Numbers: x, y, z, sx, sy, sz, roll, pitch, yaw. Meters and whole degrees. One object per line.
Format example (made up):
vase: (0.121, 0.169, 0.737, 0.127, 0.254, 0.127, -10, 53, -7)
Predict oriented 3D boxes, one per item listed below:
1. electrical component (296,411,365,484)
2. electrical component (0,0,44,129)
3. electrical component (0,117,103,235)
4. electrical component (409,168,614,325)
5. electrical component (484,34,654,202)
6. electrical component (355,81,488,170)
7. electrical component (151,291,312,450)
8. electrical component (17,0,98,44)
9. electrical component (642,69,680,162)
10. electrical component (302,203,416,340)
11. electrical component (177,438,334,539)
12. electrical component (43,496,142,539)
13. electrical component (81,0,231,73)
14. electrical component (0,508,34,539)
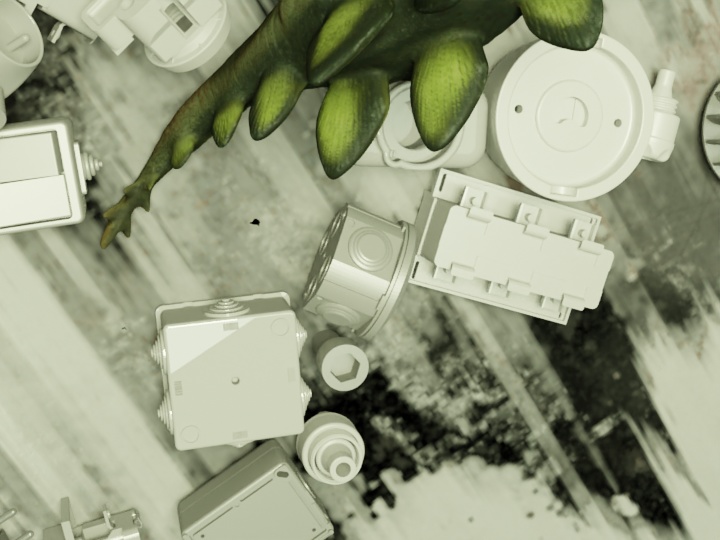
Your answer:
electrical component: (-0.018, 0.122, 0.715, 0.043, 0.062, 0.043, -2, 101, -13)
electrical component: (-0.214, -0.099, 0.587, 0.077, 0.044, 0.079, -22, 68, 26)
electrical component: (-0.202, -0.055, 0.639, 0.096, 0.061, 0.061, -10, 102, -11)
electrical component: (0.101, -0.012, 0.718, 0.121, 0.063, 0.078, 15, 97, -16)
electrical component: (0.130, -0.102, 0.709, 0.108, 0.060, 0.108, -2, 101, -13)
electrical component: (0.031, -0.094, 0.688, 0.095, 0.059, 0.053, 0, 100, -13)
electrical component: (-0.083, 0.065, 0.698, 0.100, 0.048, 0.099, -6, 103, -12)
electrical component: (-0.175, -0.169, 0.629, 0.064, 0.042, 0.081, 27, 94, -34)
electrical component: (0.203, -0.107, 0.739, 0.035, 0.035, 0.061, 13, 95, -15)
electrical component: (0.000, 0.000, 0.689, 0.051, 0.080, 0.080, 22, 95, -11)
electrical component: (-0.076, 0.166, 0.710, 0.096, 0.061, 0.061, -35, 106, -5)
electrical component: (-0.170, 0.189, 0.703, 0.064, 0.042, 0.081, -14, 104, -12)
electrical component: (-0.111, -0.150, 0.616, 0.078, 0.058, 0.057, -45, 141, 0)
electrical component: (-0.245, 0.180, 0.681, 0.076, 0.047, 0.083, -33, 106, -6)
